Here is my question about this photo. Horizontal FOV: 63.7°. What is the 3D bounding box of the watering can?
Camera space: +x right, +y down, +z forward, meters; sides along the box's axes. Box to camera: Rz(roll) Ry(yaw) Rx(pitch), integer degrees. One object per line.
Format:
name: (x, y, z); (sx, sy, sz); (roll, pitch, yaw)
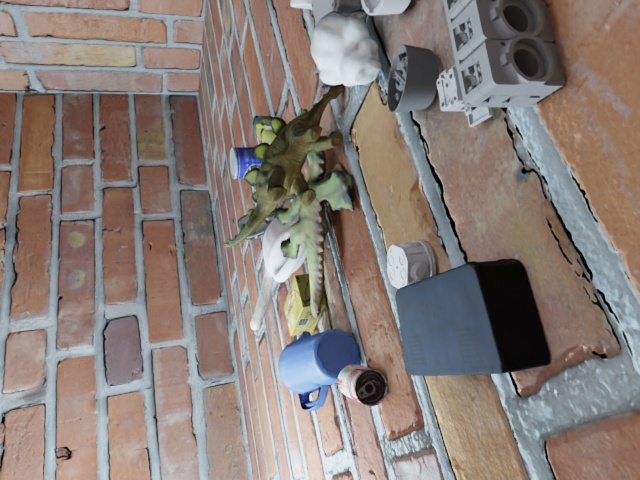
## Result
watering can: (-0.110, 0.050, 1.365); (0.345, 0.103, 0.227); (-60, 21, 9)

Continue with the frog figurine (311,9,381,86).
frog figurine: (0.045, -0.334, 0.935); (0.135, 0.122, 0.163); (-46, 37, 41)

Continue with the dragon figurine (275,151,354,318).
dragon figurine: (0.003, -0.058, 1.146); (0.238, 0.122, 0.418); (-49, 48, 53)
